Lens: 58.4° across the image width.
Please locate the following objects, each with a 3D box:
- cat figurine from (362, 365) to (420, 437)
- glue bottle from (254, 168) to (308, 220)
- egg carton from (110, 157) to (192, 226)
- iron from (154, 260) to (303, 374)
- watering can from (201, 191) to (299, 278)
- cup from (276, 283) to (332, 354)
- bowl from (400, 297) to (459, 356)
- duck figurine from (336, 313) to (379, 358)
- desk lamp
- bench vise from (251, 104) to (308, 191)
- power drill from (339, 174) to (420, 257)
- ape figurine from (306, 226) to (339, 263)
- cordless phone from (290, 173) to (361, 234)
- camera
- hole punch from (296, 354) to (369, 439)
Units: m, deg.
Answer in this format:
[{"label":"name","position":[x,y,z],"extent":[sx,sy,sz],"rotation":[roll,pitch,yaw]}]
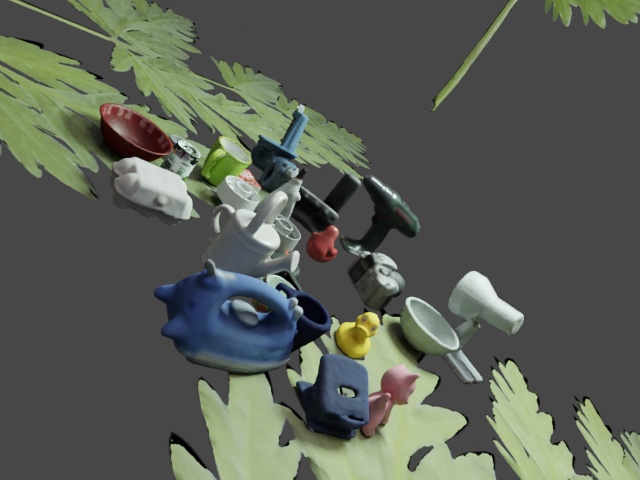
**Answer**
[{"label":"cat figurine","position":[0.121,0.265,0.991],"extent":[0.067,0.117,0.128],"rotation":[46,21,16]},{"label":"glue bottle","position":[-0.081,-0.095,1.304],"extent":[0.078,0.173,0.037],"rotation":[29,23,-28]},{"label":"egg carton","position":[-0.306,-0.087,1.040],"extent":[0.151,0.069,0.107],"rotation":[22,27,-41]},{"label":"iron","position":[-0.110,0.113,0.865],"extent":[0.259,0.141,0.118],"rotation":[23,26,-38]},{"label":"watering can","position":[-0.114,-0.005,1.027],"extent":[0.173,0.194,0.101],"rotation":[35,21,-15]},{"label":"cup","position":[-0.051,0.140,0.981],"extent":[0.117,0.095,0.092],"rotation":[44,20,9]},{"label":"bowl","position":[0.248,0.220,1.372],"extent":[0.168,0.074,0.167],"rotation":[35,21,-15]},{"label":"duck figurine","position":[0.085,0.181,1.151],"extent":[0.077,0.086,0.105],"rotation":[42,20,6]},{"label":"desk lamp","position":[0.386,0.215,1.427],"extent":[0.118,0.213,0.202],"rotation":[13,33,-51]},{"label":"bench vise","position":[-0.083,-0.243,1.540],"extent":[0.207,0.219,0.122],"rotation":[51,23,27]},{"label":"power drill","position":[0.152,-0.047,1.565],"extent":[0.230,0.208,0.075],"rotation":[30,22,-26]},{"label":"ape figurine","position":[0.013,0.005,1.379],"extent":[0.077,0.092,0.076],"rotation":[46,21,16]},{"label":"cordless phone","position":[0.007,-0.119,1.492],"extent":[0.148,0.185,0.094],"rotation":[36,20,-10]},{"label":"camera","position":[0.159,0.101,1.425],"extent":[0.137,0.100,0.143],"rotation":[25,25,-36]},{"label":"hole punch","position":[0.032,0.248,0.909],"extent":[0.109,0.091,0.101],"rotation":[26,25,-35]}]
